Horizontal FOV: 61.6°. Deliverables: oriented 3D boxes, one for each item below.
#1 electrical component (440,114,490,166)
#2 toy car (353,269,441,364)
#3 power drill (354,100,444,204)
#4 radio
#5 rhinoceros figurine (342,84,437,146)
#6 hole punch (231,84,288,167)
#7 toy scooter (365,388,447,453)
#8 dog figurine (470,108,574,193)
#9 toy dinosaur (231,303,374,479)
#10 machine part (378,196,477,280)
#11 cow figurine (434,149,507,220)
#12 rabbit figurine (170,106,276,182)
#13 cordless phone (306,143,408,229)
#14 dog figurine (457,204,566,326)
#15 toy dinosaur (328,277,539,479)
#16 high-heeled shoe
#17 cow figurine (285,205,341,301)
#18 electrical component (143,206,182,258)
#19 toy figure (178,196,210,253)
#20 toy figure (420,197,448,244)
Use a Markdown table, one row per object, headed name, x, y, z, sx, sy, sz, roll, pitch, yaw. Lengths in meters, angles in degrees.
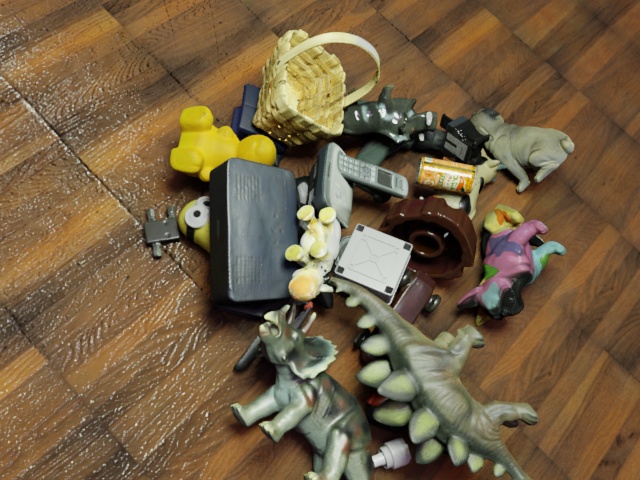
| name | x | y | z | sx | sy | sz | roll | pitch | yaw |
| --- | --- | --- | --- | --- | --- | --- | --- | --- | --- |
| electrical component | 0.271 | -0.203 | 1.057 | 0.048 | 0.074 | 0.119 | -30 | 60 | -24 |
| toy car | 0.140 | 0.143 | 0.967 | 0.089 | 0.053 | 0.202 | 37 | 69 | -2 |
| power drill | 0.148 | -0.178 | 1.086 | 0.232 | 0.086 | 0.207 | 28 | 69 | 1 |
| radio | -0.107 | -0.010 | 0.880 | 0.131 | 0.073 | 0.229 | 4 | 79 | -34 |
| rhinoceros figurine | 0.132 | -0.235 | 1.032 | 0.190 | 0.073 | 0.112 | -3 | 62 | -12 |
| hole punch | -0.112 | -0.228 | 1.045 | 0.116 | 0.092 | 0.142 | 10 | 63 | -13 |
| toy scooter | 0.171 | 0.270 | 0.907 | 0.184 | 0.075 | 0.135 | 23 | 71 | -8 |
| dog figurine | 0.409 | -0.215 | 1.113 | 0.190 | 0.172 | 0.121 | 45 | 55 | 0 |
| toy dinosaur | 0.008 | 0.284 | 0.845 | 0.192 | 0.131 | 0.404 | -41 | 99 | -29 |
| machine part | 0.196 | -0.002 | 0.971 | 0.179 | 0.179 | 0.056 | 29 | 52 | 0 |
| cow figurine | 0.297 | -0.115 | 1.090 | 0.127 | 0.085 | 0.195 | 21 | 63 | 3 |
| rabbit figurine | -0.159 | -0.146 | 0.962 | 0.173 | 0.162 | 0.122 | 1 | 65 | 12 |
| cordless phone | 0.072 | -0.081 | 0.959 | 0.184 | 0.088 | 0.146 | 15 | 57 | -14 |
| dog figurine | 0.338 | 0.054 | 1.021 | 0.219 | 0.192 | 0.108 | -48 | 123 | -1 |
| toy dinosaur | 0.169 | 0.212 | 0.839 | 0.198 | 0.105 | 0.472 | -26 | 64 | -26 |
| high-heeled shoe | -0.002 | -0.003 | 0.984 | 0.145 | 0.086 | 0.249 | -24 | 77 | -28 |
| cow figurine | -0.008 | 0.034 | 0.862 | 0.068 | 0.098 | 0.167 | 1 | 57 | 21 |
| electrical component | -0.278 | -0.015 | 0.955 | 0.063 | 0.021 | 0.094 | -8 | 70 | -16 |
| toy figure | -0.169 | 0.001 | 0.942 | 0.180 | 0.089 | 0.082 | 40 | 35 | -6 |
| toy figure | 0.221 | -0.023 | 1.029 | 0.154 | 0.058 | 0.064 | 36 | 81 | -19 |
